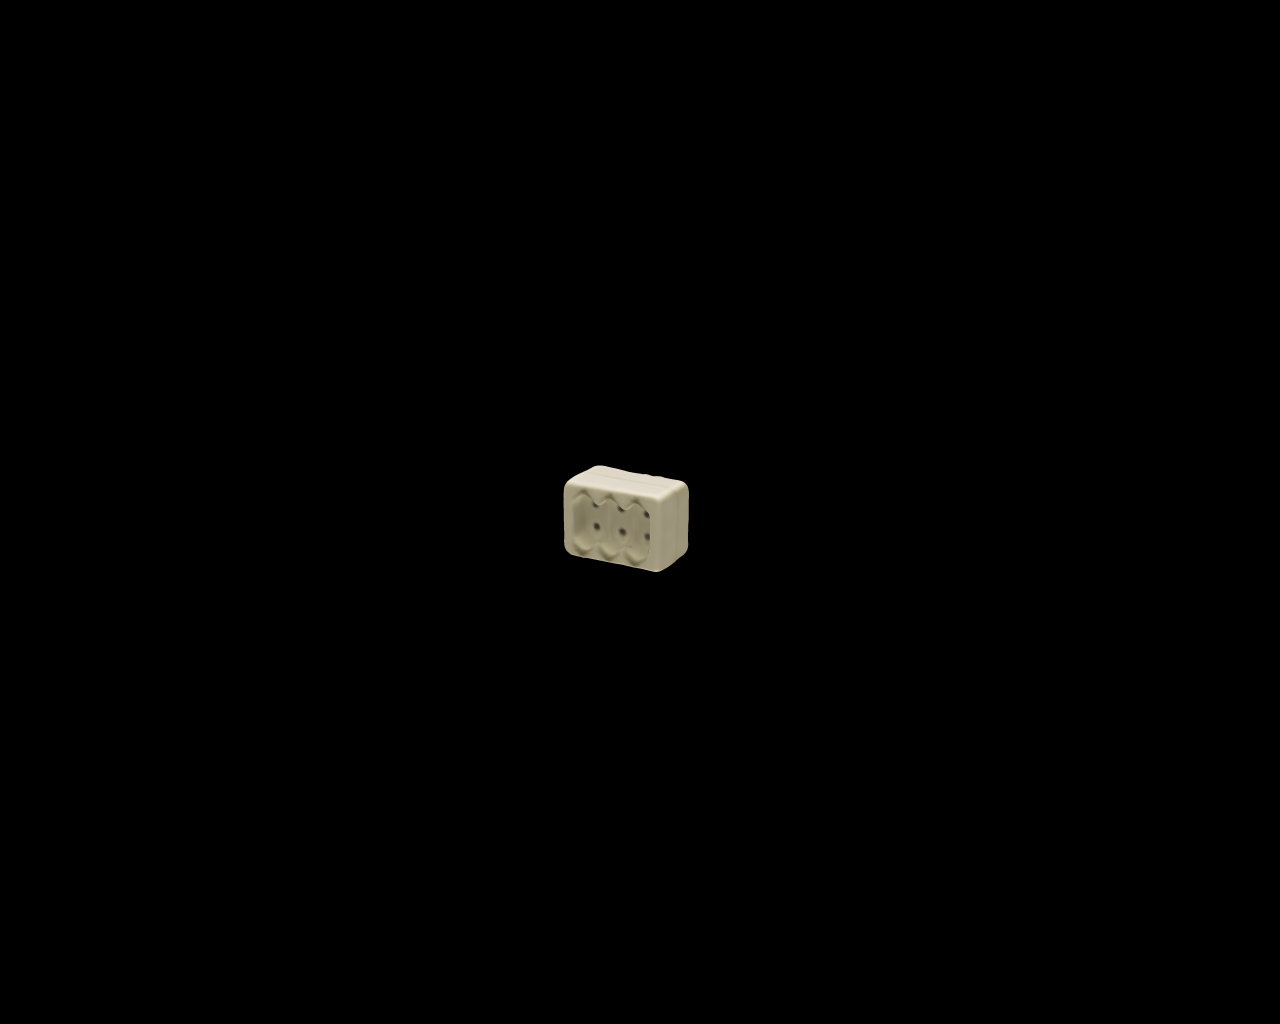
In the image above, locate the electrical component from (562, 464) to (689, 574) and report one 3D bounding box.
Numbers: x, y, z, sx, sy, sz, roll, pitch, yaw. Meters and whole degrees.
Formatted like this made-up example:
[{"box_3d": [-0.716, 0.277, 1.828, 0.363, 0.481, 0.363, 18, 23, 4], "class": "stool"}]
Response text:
[{"box_3d": [0.001, -0.003, 0.650, 0.066, 0.047, 0.077, 11, 23, 27], "class": "electrical component"}]
